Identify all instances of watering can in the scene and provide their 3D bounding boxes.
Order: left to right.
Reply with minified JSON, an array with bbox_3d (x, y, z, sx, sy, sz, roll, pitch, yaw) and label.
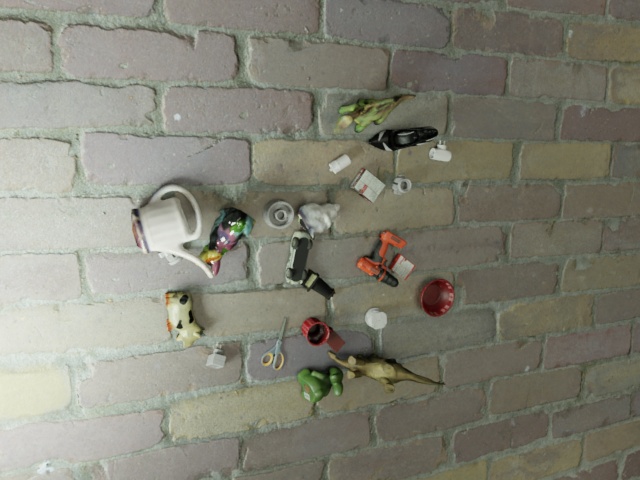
[{"bbox_3d":[-0.483,-0.014,1.674,0.225,0.102,0.351,-17,77,-13],"label":"watering can"}]

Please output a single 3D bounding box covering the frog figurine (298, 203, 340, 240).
[{"bbox_3d":[0.006,-0.094,1.872,0.160,0.139,0.120,-33,125,-12],"label":"frog figurine"}]

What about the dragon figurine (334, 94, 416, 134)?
[{"bbox_3d":[0.217,-0.473,1.847,0.413,0.243,0.121,-26,103,-13],"label":"dragon figurine"}]
